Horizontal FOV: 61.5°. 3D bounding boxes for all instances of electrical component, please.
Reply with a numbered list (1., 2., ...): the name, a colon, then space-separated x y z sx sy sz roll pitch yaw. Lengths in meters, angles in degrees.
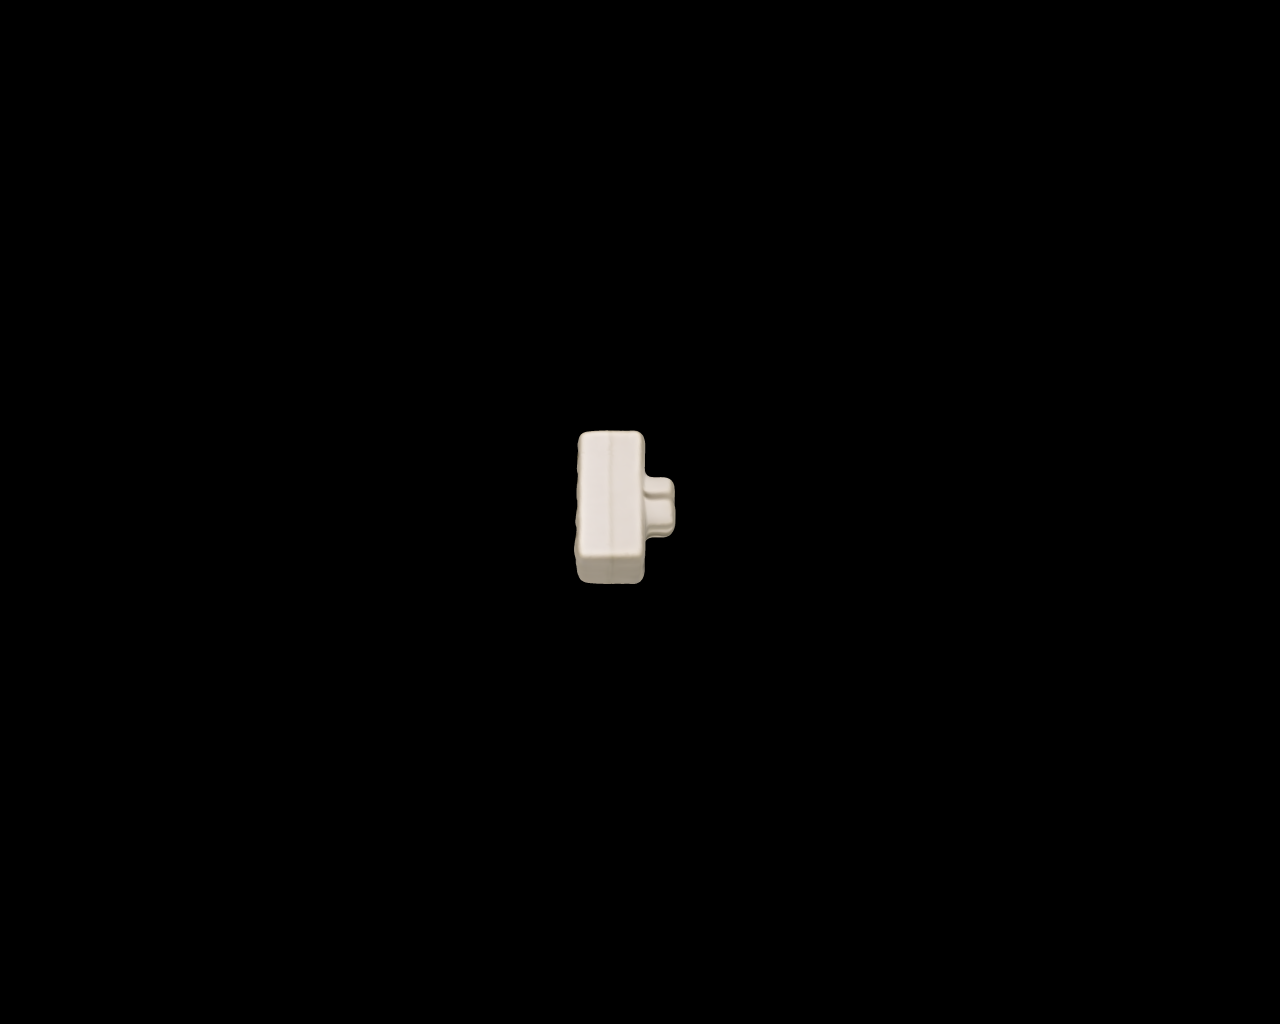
1. electrical component: 0.001 -0.003 0.650 0.076 0.083 0.047 0 -24 0
